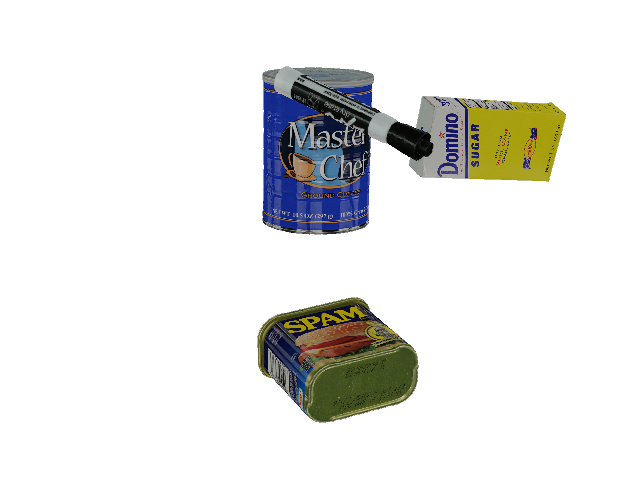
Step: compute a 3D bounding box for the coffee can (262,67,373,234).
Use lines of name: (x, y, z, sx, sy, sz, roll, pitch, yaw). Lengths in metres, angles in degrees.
coffee can: (-0.003, -0.086, 0.998, 0.103, 0.140, 0.103, 1, 15, 0)

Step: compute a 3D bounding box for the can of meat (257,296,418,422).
can of meat: (0.014, 0.093, 0.831, 0.101, 0.057, 0.084, -11, 27, -25)

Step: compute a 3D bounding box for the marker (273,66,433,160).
marker: (0.021, -0.082, 0.686, 0.121, 0.020, 0.020, 29, 15, 28)

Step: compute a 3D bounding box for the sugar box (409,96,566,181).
sugar box: (0.202, -0.122, 1.292, 0.176, 0.093, 0.048, -1, 27, -20)
